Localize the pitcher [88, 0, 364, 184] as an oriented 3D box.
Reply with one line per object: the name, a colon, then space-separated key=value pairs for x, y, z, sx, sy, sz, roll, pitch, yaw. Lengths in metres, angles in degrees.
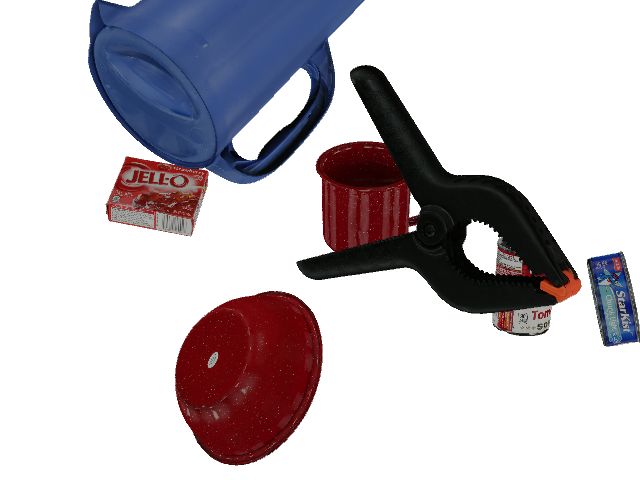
pitcher: x=-0.055 y=-0.171 z=0.874 sx=0.145 sy=0.149 sz=0.242 roll=25 pitch=56 yaw=30

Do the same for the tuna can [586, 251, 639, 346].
tuna can: x=0.273 y=0.055 z=0.994 sx=0.034 sy=0.086 sz=0.086 roll=-11 pitch=-2 yaw=12

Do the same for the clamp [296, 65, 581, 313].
clamp: x=0.080 y=-0.020 z=0.725 sx=0.210 sy=0.165 sz=0.036 roll=22 pitch=23 yaw=31

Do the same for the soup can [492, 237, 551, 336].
soup can: x=0.235 y=0.052 z=1.233 sx=0.068 sy=0.102 sz=0.068 roll=1 pitch=17 yaw=-1

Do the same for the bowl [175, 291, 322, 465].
bowl: x=-0.076 y=0.111 z=0.933 sx=0.162 sy=0.162 sz=0.055 roll=0 pitch=-22 yaw=44

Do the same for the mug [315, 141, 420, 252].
mug: x=0.054 y=-0.037 z=0.999 sx=0.117 sy=0.081 sz=0.093 roll=-5 pitch=33 yaw=-7

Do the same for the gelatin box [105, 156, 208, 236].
gelatin box: x=-0.165 y=-0.046 z=1.085 sx=0.089 sy=0.073 sz=0.030 roll=11 pitch=-45 yaw=1
